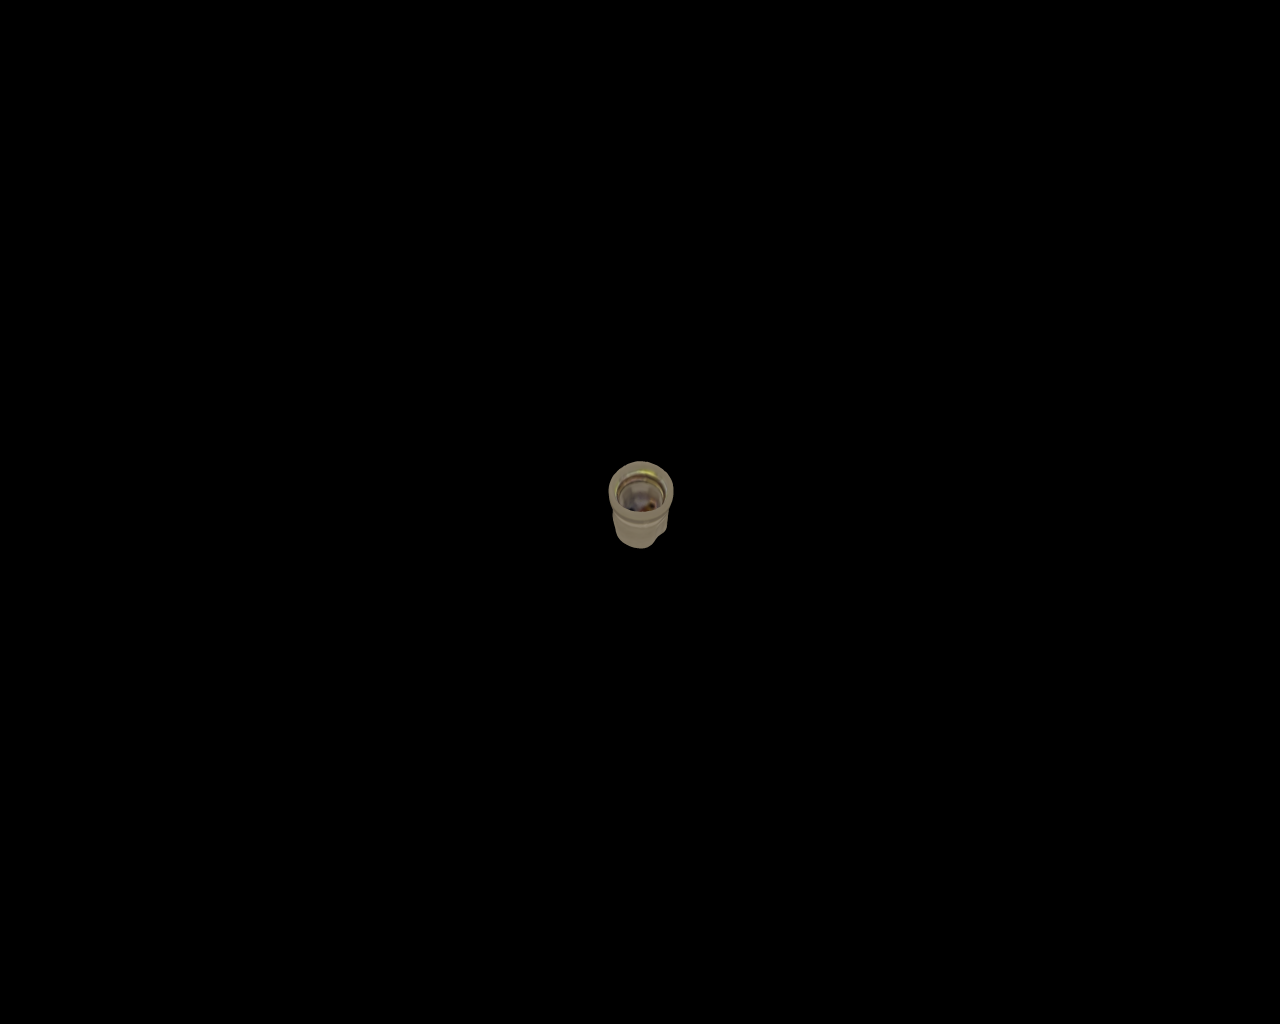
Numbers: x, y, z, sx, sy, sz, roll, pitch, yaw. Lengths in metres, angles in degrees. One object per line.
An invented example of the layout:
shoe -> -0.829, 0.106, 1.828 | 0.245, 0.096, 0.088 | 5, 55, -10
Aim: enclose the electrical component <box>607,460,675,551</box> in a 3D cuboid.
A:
electrical component -> 0.001, -0.003, 0.650 | 0.040, 0.040, 0.046 | 0, -34, 0
